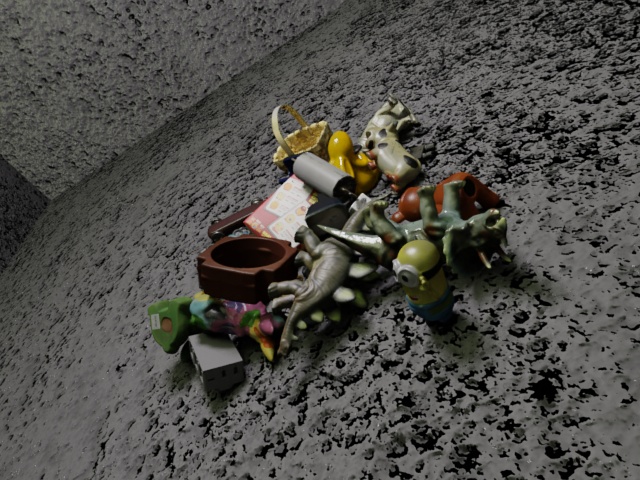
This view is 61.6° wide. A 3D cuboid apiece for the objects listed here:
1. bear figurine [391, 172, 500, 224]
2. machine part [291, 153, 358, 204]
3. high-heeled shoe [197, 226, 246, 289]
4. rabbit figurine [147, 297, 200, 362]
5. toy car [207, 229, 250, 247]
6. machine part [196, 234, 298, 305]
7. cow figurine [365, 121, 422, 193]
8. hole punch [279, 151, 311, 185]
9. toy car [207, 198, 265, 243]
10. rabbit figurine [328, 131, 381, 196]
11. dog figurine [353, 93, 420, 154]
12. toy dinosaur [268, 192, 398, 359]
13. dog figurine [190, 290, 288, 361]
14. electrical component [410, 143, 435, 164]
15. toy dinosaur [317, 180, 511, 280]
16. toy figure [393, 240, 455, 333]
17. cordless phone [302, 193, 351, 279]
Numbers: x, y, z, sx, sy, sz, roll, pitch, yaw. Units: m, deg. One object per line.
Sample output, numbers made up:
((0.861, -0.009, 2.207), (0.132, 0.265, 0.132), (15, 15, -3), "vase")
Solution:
((0.259, -0.068, 1.154), (0.196, 0.132, 0.120), (-26, 27, 53), "bear figurine")
((0.010, -0.156, 1.345), (0.079, 0.079, 0.243), (-45, 48, -11), "machine part")
((-0.281, 0.038, 1.609), (0.145, 0.086, 0.249), (1, 60, 4), "high-heeled shoe")
((-0.317, 0.215, 1.331), (0.121, 0.170, 0.159), (-23, 76, 27), "rabbit figurine")
((-0.243, 0.050, 1.511), (0.162, 0.109, 0.103), (-34, 53, -15), "toy car")
((-0.163, 0.064, 1.236), (0.202, 0.087, 0.201), (10, 25, 18), "machine part")
((0.184, -0.225, 1.380), (0.127, 0.085, 0.195), (-33, 60, -11), "cow figurine")
((-0.049, -0.186, 1.591), (0.142, 0.115, 0.092), (-15, 48, 30), "hole punch")
((-0.236, -0.055, 1.572), (0.202, 0.053, 0.089), (-26, 32, 3), "toy car")
((0.070, -0.203, 1.437), (0.122, 0.173, 0.162), (-1, 43, 40), "rabbit figurine")
((0.177, -0.316, 1.560), (0.190, 0.121, 0.172), (-43, -7, 25), "dog figurine")
((0.032, 0.051, 1.164), (0.199, 0.105, 0.471), (17, 60, 16), "toy dinosaur")
((-0.173, 0.187, 1.201), (0.191, 0.108, 0.219), (-9, 25, -30), "dog figurine")
((0.257, -0.224, 1.416), (0.094, 0.021, 0.063), (-15, 38, 34), "electrical component")
((0.186, 0.002, 1.050), (0.405, 0.192, 0.131), (-17, -5, 37), "toy dinosaur")
((0.187, 0.079, 0.947), (0.082, 0.180, 0.089), (-1, 45, 42), "toy figure")
((-0.002, -0.004, 1.284), (0.089, 0.146, 0.184), (24, 72, 32), "cordless phone")
